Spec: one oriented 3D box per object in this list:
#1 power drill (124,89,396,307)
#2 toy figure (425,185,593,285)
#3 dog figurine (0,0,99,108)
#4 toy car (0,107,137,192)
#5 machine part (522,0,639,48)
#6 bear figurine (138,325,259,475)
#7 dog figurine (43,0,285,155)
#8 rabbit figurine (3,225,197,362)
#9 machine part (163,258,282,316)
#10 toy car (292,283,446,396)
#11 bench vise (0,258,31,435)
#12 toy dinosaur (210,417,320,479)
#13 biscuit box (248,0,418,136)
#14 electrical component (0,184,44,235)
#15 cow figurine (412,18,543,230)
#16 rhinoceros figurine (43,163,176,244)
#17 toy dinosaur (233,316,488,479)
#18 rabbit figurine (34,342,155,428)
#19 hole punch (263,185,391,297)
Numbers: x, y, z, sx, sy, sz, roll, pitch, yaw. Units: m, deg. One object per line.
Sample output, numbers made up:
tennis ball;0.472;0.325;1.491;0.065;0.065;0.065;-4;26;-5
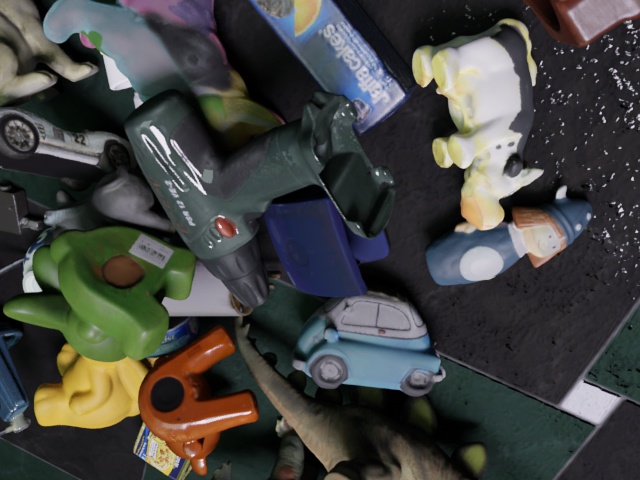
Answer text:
power drill;-0.044;-0.032;0.457;0.207;0.086;0.231;-4;128;40
toy figure;0.180;0.002;0.510;0.155;0.058;0.064;-20;145;23
dog figurine;-0.337;-0.219;0.515;0.121;0.172;0.190;-19;111;20
toy car;-0.272;-0.089;0.538;0.074;0.201;0.056;-15;82;24
machine part;0.138;-0.228;0.333;0.087;0.201;0.201;-36;98;26
bear figurine;-0.138;0.204;0.645;0.132;0.120;0.195;-23;150;-9
dog figurine;-0.111;-0.176;0.493;0.219;0.108;0.191;30;99;-12
rabbit figurine;-0.226;0.072;0.544;0.159;0.121;0.170;22;135;-15
machine part;-0.162;0.052;0.629;0.243;0.079;0.079;-3;113;18
toy car;0.053;0.099;0.570;0.162;0.109;0.102;6;98;6
bench vise;-0.459;0.148;0.736;0.223;0.129;0.240;-38;81;36
toy dinosaur;0.017;0.344;0.641;0.405;0.192;0.131;12;119;14
biscuit box;0.001;-0.191;0.475;0.059;0.063;0.202;-37;98;30
electrical component;-0.403;-0.042;0.697;0.094;0.021;0.063;12;116;13
cow figurine;0.149;-0.096;0.466;0.098;0.068;0.167;-22;110;-6
rhinoceros figurine;-0.236;-0.019;0.585;0.190;0.112;0.073;-23;70;40
toy dinosaur;0.062;0.239;0.573;0.472;0.198;0.105;38;118;8
rabbit figurine;-0.281;0.162;0.696;0.162;0.122;0.173;17;118;5
hole punch;-0.001;-0.002;0.549;0.116;0.092;0.142;-13;112;26
